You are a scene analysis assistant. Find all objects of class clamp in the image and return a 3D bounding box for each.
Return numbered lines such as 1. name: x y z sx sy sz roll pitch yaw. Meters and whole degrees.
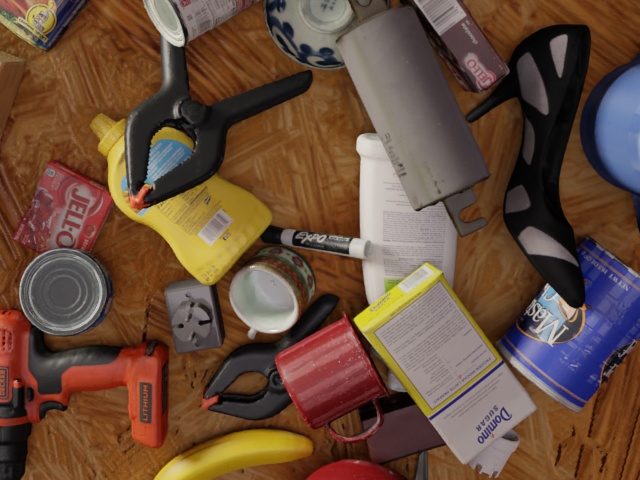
1. clamp: -0.126 -0.125 0.992 0.164 0.036 0.210 36 73 -2
2. clamp: -0.039 0.124 1.073 0.171 0.039 0.120 -11 94 -4

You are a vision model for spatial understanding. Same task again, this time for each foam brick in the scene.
1. foam brick: 0.082 0.186 1.076 0.078 0.053 0.051 -18 100 2

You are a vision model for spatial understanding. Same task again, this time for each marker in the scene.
1. marker: -0.007 0.001 1.031 0.121 0.020 0.020 9 102 29

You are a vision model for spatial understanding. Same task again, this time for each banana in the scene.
1. banana: -0.104 0.236 1.097 0.198 0.037 0.069 -30 116 7

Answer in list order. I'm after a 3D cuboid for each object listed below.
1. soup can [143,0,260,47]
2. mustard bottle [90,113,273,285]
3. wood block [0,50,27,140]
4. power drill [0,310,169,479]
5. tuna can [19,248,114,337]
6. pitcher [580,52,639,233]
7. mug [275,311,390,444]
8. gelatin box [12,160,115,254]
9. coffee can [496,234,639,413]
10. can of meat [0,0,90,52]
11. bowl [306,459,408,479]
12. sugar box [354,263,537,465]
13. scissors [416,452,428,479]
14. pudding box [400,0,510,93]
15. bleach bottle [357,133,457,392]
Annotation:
1. soup can: -0.102 -0.228 0.970 0.102 0.069 0.068 -36 100 -20
2. mustard bottle: -0.144 -0.051 1.022 0.191 0.058 0.096 42 87 -1
3. wood block: -0.361 -0.087 1.006 0.091 0.090 0.206 21 100 -4
4. power drill: -0.248 0.166 1.071 0.187 0.057 0.184 3 101 0
5. tuna can: -0.242 0.050 1.020 0.086 0.034 0.086 0 87 -1
6. pitcher: 0.309 -0.081 0.926 0.145 0.242 0.149 -43 92 11
7. mug: 0.016 0.138 1.013 0.081 0.093 0.117 -28 76 1
8. gelatin box: -0.249 -0.024 1.048 0.073 0.030 0.089 27 101 -6
9. coffee can: 0.254 0.080 1.029 0.103 0.103 0.140 37 99 -7
10. can of meat: -0.267 -0.238 0.994 0.102 0.057 0.084 40 101 -7
11. bowl: 0.048 0.265 1.065 0.162 0.162 0.055 26 57 -5
12. sugar box: 0.120 0.118 1.013 0.093 0.048 0.176 -37 109 -2
13. scissors: 0.083 0.322 1.121 0.096 0.016 0.202 -11 100 2
14. pudding box: 0.123 -0.189 0.984 0.039 0.090 0.113 -35 98 3
15. bleach bottle: 0.080 0.025 1.041 0.102 0.068 0.251 3 103 -1
